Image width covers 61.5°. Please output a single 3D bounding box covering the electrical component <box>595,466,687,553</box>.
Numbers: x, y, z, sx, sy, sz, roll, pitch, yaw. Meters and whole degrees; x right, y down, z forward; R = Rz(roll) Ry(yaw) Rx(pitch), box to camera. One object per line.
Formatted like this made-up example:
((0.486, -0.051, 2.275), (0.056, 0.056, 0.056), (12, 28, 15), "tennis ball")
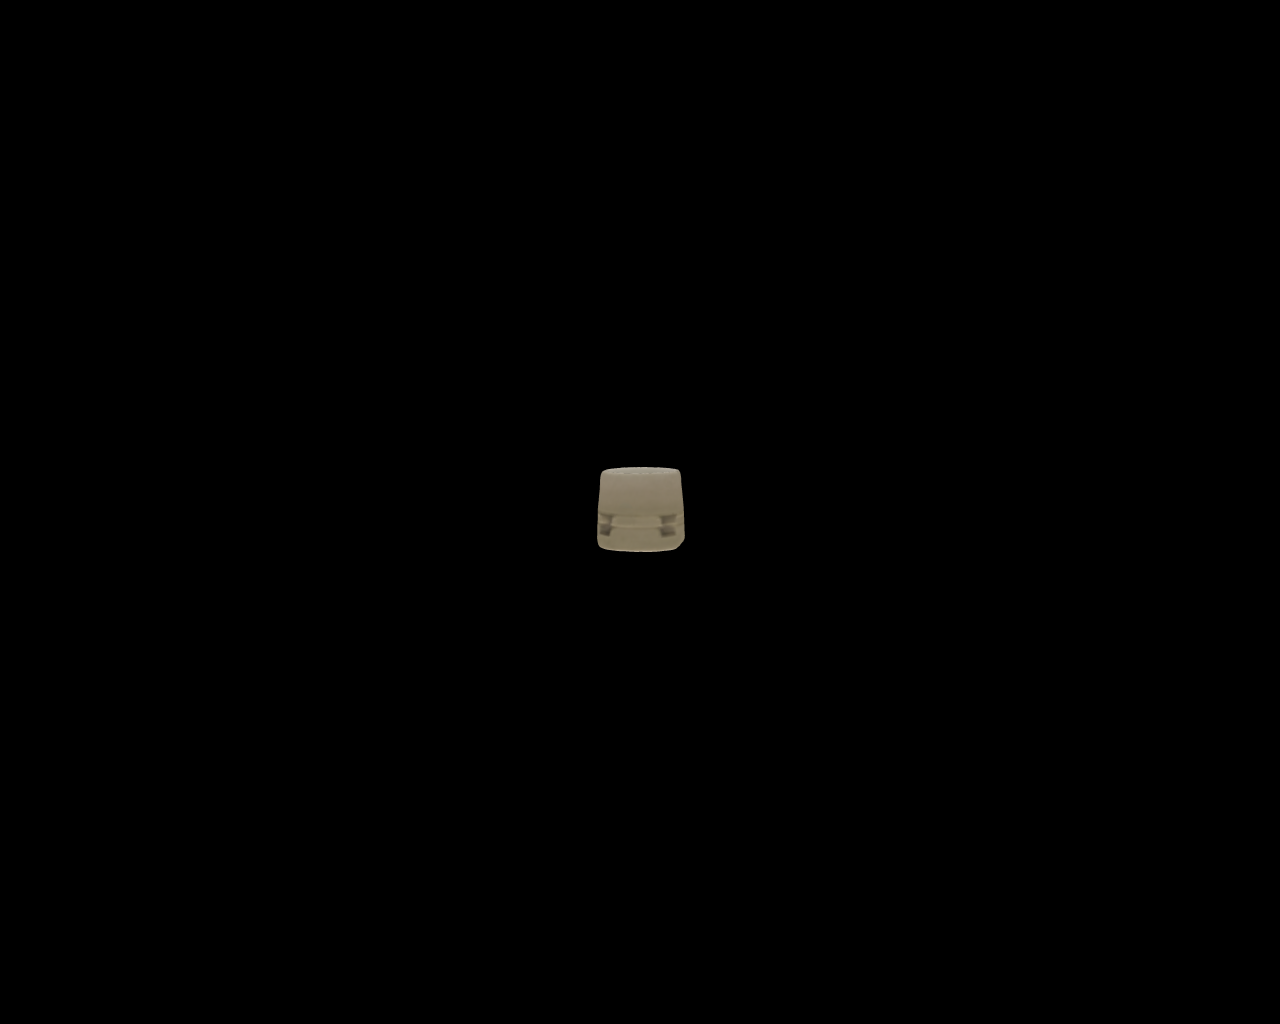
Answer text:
((0.001, -0.003, 0.650), (0.055, 0.047, 0.055), (0, 7, 0), "electrical component")
